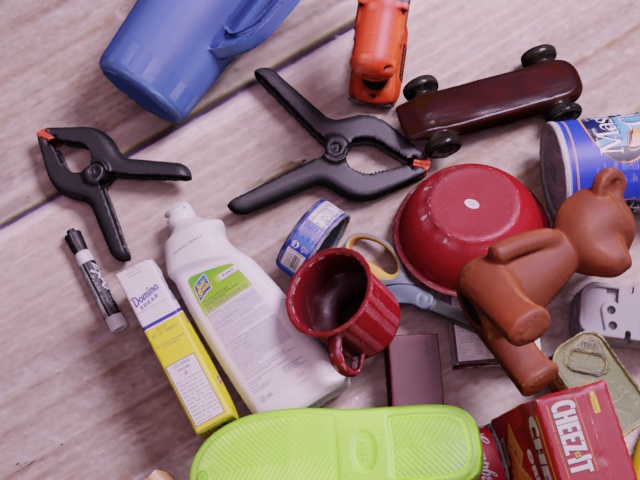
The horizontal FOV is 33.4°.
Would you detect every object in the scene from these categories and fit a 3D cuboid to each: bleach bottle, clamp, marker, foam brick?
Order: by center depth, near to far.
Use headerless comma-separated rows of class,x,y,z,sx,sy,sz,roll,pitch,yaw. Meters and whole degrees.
foam brick,0.093,0.135,1.064,0.053,0.051,0.078,-2,77,-1
bleach bottle,-0.077,0.066,1.080,0.102,0.068,0.251,-32,76,-3
marker,-0.234,0.041,1.112,0.020,0.020,0.121,-28,77,-5
clamp,-0.222,-0.072,1.128,0.120,0.039,0.171,-44,79,-10
clamp,0.012,-0.102,1.130,0.210,0.036,0.164,3,77,1

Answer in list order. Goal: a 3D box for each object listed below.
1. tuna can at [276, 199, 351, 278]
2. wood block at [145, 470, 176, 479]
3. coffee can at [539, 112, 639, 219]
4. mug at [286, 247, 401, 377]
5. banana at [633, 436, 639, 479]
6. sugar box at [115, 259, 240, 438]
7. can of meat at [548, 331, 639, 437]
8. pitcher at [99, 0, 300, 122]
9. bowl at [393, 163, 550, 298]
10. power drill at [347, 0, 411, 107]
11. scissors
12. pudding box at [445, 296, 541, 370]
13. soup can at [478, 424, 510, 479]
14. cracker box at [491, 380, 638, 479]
tuna can,-0.007,0.001,1.081,0.034,0.086,0.086,35,80,10
wood block,-0.111,0.323,1.004,0.090,0.091,0.206,-43,79,-9
coffee can,0.304,-0.077,1.083,0.140,0.103,0.103,-7,76,-1
mug,0.027,0.076,1.028,0.093,0.081,0.117,-16,56,24
banana,0.352,0.193,1.050,0.070,0.037,0.197,36,80,13
sugar box,-0.139,0.108,1.055,0.048,0.093,0.176,-26,78,-6
can of meat,0.265,0.145,1.040,0.057,0.084,0.102,-32,78,-6
pitcher,-0.115,-0.245,1.119,0.145,0.149,0.243,35,83,-10
bowl,0.153,-0.022,1.073,0.162,0.055,0.162,-2,57,4
power drill,0.064,-0.227,1.082,0.057,0.187,0.184,11,79,5
scissors,0.087,0.071,1.074,0.096,0.016,0.202,-47,64,0
pudding box,0.174,0.072,1.084,0.090,0.039,0.113,-5,74,2
soup can,0.125,0.224,1.034,0.102,0.068,0.068,-15,77,-1
cracker box,0.223,0.223,0.956,0.072,0.214,0.164,-15,77,-4
